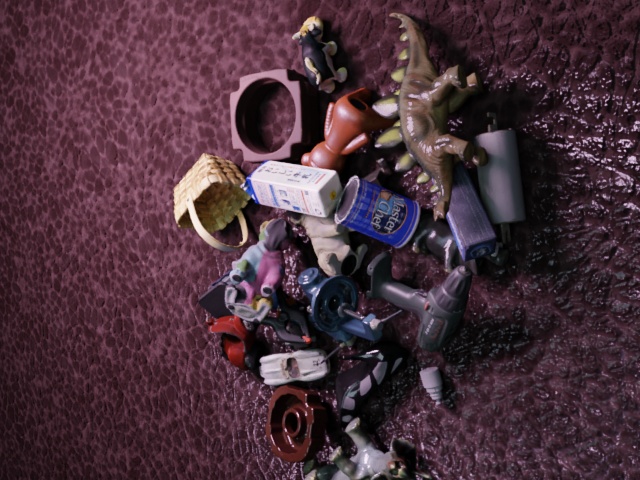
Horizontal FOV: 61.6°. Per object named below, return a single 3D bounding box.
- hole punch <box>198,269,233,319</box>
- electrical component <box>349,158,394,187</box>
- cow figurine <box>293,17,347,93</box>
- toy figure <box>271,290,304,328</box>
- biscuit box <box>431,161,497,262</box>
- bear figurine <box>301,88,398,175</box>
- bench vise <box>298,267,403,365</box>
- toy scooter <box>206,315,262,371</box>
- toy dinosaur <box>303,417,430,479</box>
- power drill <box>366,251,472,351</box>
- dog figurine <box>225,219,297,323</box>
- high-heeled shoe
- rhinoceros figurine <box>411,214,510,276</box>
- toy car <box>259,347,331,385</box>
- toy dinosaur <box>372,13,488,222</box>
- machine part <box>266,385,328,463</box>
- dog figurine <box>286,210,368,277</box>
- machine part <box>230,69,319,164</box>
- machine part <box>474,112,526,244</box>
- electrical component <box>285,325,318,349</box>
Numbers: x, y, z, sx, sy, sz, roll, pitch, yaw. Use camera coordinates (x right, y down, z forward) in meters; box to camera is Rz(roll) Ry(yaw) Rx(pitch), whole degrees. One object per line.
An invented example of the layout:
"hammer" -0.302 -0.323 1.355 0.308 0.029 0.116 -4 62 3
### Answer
"hole punch" -0.226 0.143 1.359 0.142 0.092 0.115 -36 107 26
"electrical component" 0.105 -0.130 1.138 0.102 0.078 0.045 -27 106 35
"cow figurine" -0.012 -0.406 1.161 0.068 0.098 0.167 -26 82 37
"toy figure" -0.094 0.151 1.288 0.155 0.058 0.064 34 117 18
"biscuit box" 0.263 -0.062 1.000 0.063 0.059 0.203 -17 59 6
"bear figurine" 0.055 -0.210 1.147 0.120 0.132 0.195 45 133 21
"bench vise" 0.051 0.163 1.119 0.241 0.129 0.223 14 130 52
"toy scooter" -0.214 0.241 1.325 0.135 0.075 0.183 7 121 11
"toy dinosaur" 0.078 0.536 1.192 0.192 0.131 0.404 40 126 3
"power drill" 0.195 0.101 1.067 0.208 0.086 0.231 26 135 29
"dog figurine" -0.124 0.054 1.216 0.108 0.219 0.191 22 133 0
"high-heeled shoe" 0.113 0.324 1.195 0.145 0.086 0.248 -1 123 -6
"rhinoceros figurine" 0.273 0.011 1.052 0.191 0.073 0.112 26 97 28
"toy car" -0.066 0.303 1.285 0.202 0.056 0.073 -16 87 30
"toy dinosaur" 0.196 -0.251 1.003 0.199 0.105 0.471 -13 67 38
"machine part" -0.055 0.428 1.257 0.179 0.056 0.179 -17 65 44
"dog figurine" 0.000 -0.006 1.205 0.191 0.121 0.172 21 103 42
"machine part" -0.104 -0.279 1.235 0.202 0.087 0.200 0 95 32
"machine part" 0.333 -0.115 0.996 0.079 0.079 0.243 -7 90 31
"electrical component" -0.048 0.226 1.287 0.094 0.021 0.063 -16 86 31
